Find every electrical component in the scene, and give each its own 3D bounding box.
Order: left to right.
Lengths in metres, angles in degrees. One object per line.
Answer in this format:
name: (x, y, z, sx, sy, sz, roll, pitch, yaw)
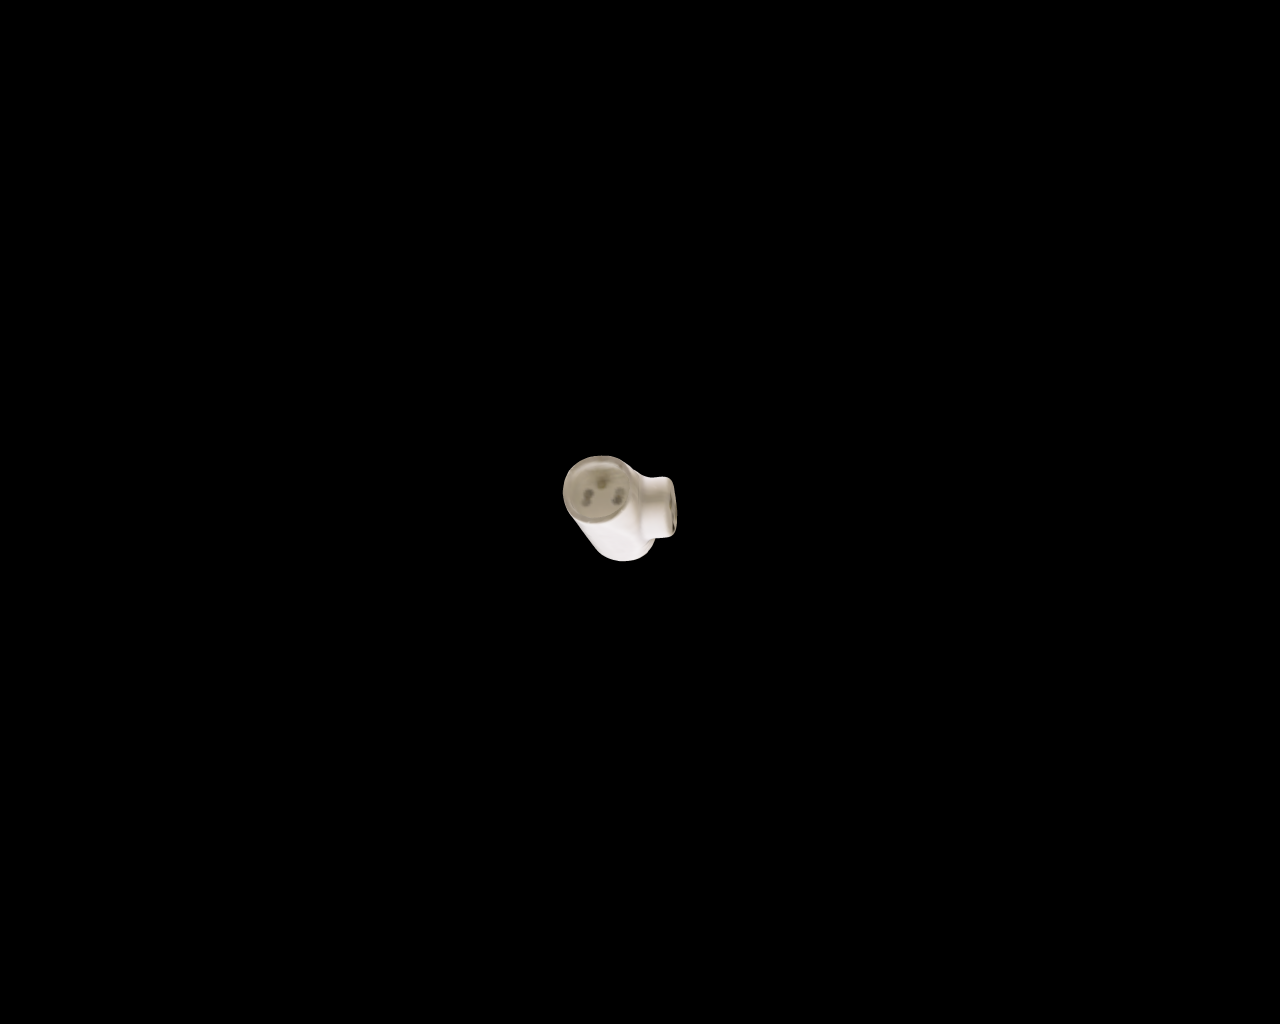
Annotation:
electrical component: (0.001, -0.003, 0.650, 0.079, 0.044, 0.077, -4, -20, 11)
